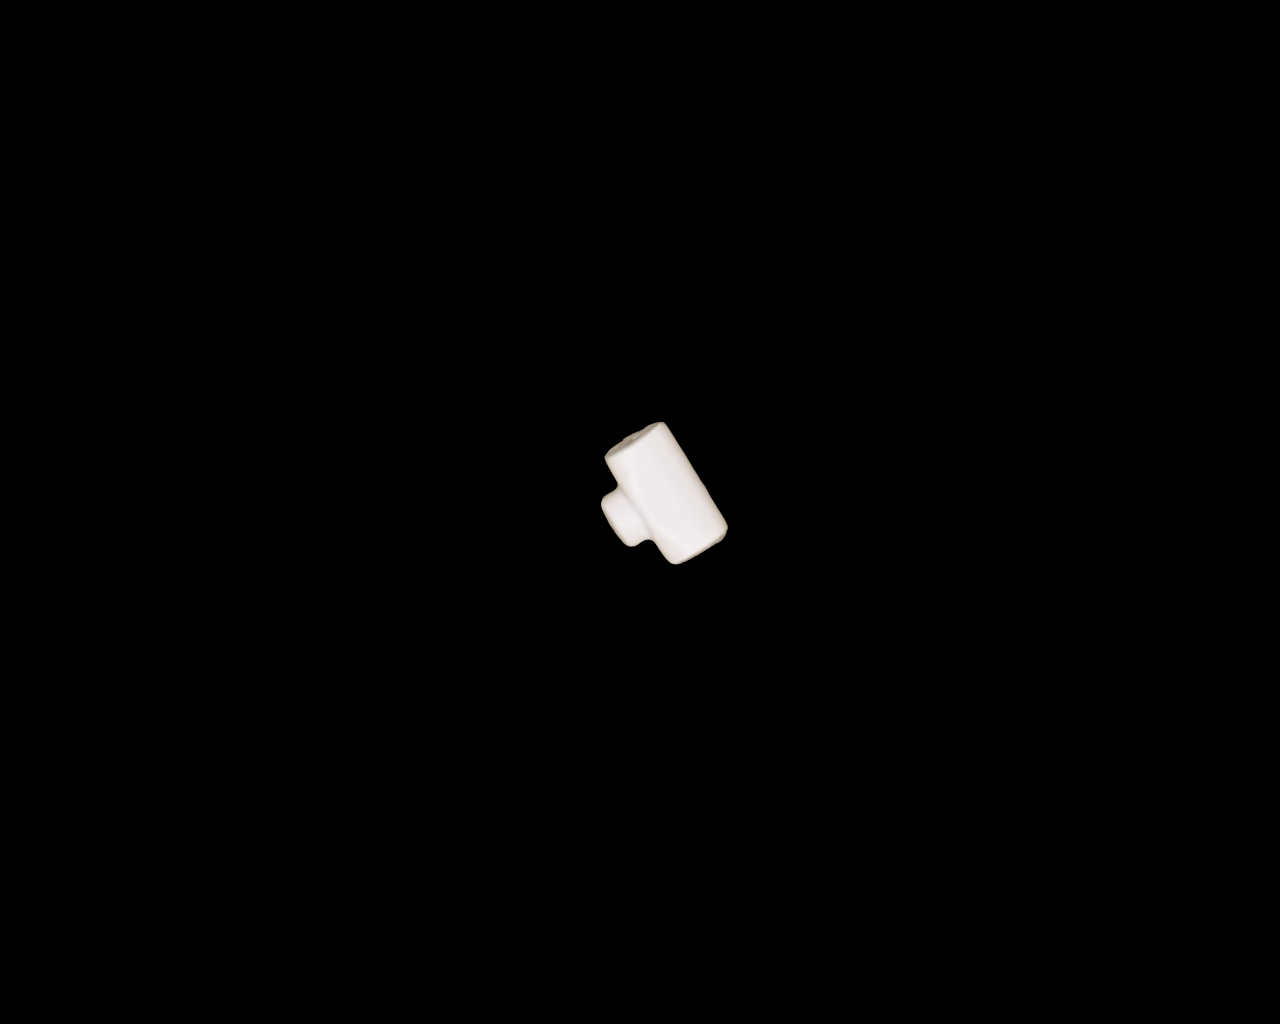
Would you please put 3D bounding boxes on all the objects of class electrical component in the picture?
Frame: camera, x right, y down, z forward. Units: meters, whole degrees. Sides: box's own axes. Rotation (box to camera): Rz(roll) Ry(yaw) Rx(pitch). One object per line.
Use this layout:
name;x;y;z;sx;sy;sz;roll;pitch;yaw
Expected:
electrical component;0.001;-0.003;0.650;0.079;0.077;0.044;-31;8;5
